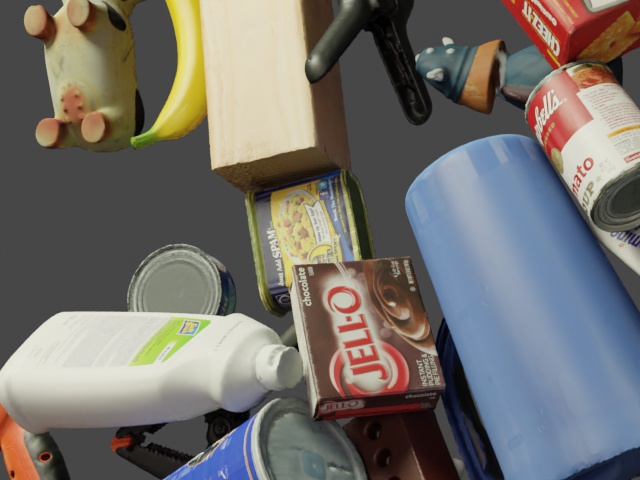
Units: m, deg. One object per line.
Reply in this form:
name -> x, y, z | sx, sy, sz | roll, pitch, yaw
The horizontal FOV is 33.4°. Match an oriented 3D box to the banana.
banana -> -0.119, -0.167, 0.925 | 0.037, 0.069, 0.198 | 147, 130, -59

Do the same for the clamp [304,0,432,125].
clamp -> 0.049, -0.175, 0.848 | 0.039, 0.120, 0.171 | -13, 58, 45

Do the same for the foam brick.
foam brick -> 0.059, 0.158, 0.756 | 0.053, 0.051, 0.078 | -39, 50, 24

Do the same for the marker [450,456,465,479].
marker -> 0.079, 0.215, 0.766 | 0.020, 0.020, 0.121 | 15, 82, 24

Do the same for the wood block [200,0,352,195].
wood block -> -0.038, -0.148, 0.870 | 0.090, 0.090, 0.206 | -11, 72, 18

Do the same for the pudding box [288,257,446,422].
pudding box -> 0.030, 0.068, 0.751 | 0.090, 0.039, 0.113 | -3, 52, -13

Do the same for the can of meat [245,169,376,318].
can of meat -> -0.005, 0.001, 0.836 | 0.084, 0.057, 0.102 | -15, 72, 15

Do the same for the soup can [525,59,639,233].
soup can -> 0.191, -0.063, 0.720 | 0.068, 0.068, 0.102 | -31, 52, 11

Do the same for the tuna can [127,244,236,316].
tuna can -> -0.113, 0.049, 0.877 | 0.086, 0.033, 0.086 | -6, 74, 20

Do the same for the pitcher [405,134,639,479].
pitcher -> 0.142, 0.058, 0.733 | 0.149, 0.145, 0.243 | -22, 65, 1

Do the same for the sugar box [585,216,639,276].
sugar box -> 0.269, -0.048, 0.721 | 0.176, 0.048, 0.093 | -54, 41, 14

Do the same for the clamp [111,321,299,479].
clamp -> -0.064, 0.154, 0.828 | 0.210, 0.036, 0.164 | -19, 76, 19

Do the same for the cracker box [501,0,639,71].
cracker box -> 0.225, -0.231, 0.770 | 0.213, 0.072, 0.164 | -27, 63, -5

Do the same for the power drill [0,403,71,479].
power drill -> -0.250, 0.226, 0.872 | 0.184, 0.057, 0.188 | -41, 68, 2

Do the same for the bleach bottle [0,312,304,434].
bleach bottle -> -0.123, 0.098, 0.787 | 0.251, 0.068, 0.102 | -4, 37, 38

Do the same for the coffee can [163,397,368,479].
coffee can -> -0.050, 0.186, 0.740 | 0.140, 0.102, 0.103 | -39, 64, 30
